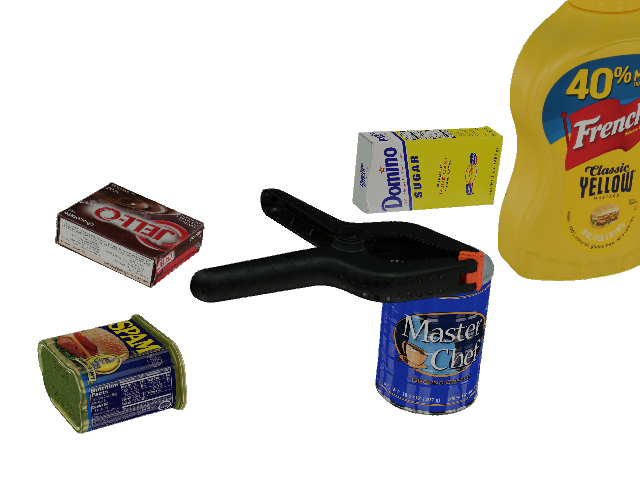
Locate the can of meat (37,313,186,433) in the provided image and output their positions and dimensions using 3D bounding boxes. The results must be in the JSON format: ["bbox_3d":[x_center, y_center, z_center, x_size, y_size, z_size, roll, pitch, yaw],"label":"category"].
[{"bbox_3d":[-0.164,0.103,0.832,0.083,0.057,0.102,-12,21,-30],"label":"can of meat"}]

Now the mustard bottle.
[{"bbox_3d":[0.154,-0.073,0.603,0.096,0.192,0.058,-7,28,-11],"label":"mustard bottle"}]

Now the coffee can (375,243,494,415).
[{"bbox_3d":[0.108,0.082,1.032,0.103,0.140,0.103,2,25,-1],"label":"coffee can"}]

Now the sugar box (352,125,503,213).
[{"bbox_3d":[0.130,-0.086,1.290,0.176,0.093,0.048,-7,26,-22],"label":"sugar box"}]

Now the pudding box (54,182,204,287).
[{"bbox_3d":[-0.182,-0.007,1.022,0.113,0.039,0.089,21,29,16],"label":"pudding box"}]

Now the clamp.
[{"bbox_3d":[0.021,0.006,0.825,0.210,0.036,0.164,4,29,10],"label":"clamp"}]
